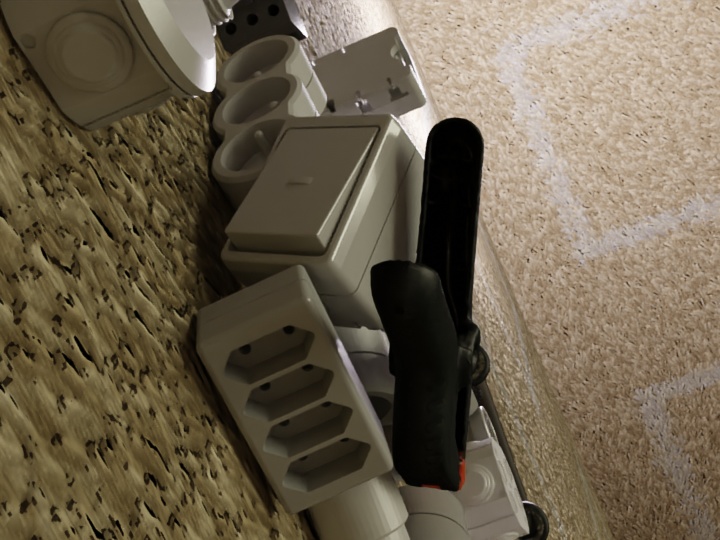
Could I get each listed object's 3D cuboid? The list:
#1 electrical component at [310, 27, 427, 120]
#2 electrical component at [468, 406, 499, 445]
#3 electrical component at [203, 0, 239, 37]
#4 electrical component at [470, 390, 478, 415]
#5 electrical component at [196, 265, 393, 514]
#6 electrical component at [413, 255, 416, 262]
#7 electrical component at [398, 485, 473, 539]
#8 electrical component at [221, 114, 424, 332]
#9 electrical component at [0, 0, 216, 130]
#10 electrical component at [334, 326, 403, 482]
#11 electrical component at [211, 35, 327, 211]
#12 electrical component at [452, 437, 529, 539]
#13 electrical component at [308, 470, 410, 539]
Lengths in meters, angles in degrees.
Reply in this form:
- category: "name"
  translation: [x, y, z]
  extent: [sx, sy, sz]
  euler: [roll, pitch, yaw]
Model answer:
- category: "electrical component"
  translation: [0.001, -0.143, 0.855]
  extent: [0.055, 0.089, 0.050]
  euler: [49, 21, -62]
- category: "electrical component"
  translation: [0.079, 0.130, 0.822]
  extent: [0.040, 0.046, 0.040]
  euler: [-22, 90, -80]
- category: "electrical component"
  translation: [-0.075, -0.122, 0.493]
  extent: [0.035, 0.061, 0.035]
  euler: [-21, 90, -80]
- category: "electrical component"
  translation: [0.053, 0.080, 0.795]
  extent: [0.079, 0.044, 0.077]
  euler: [-66, 134, -76]
- category: "electrical component"
  translation: [-0.028, 0.041, 0.444]
  extent: [0.075, 0.047, 0.083]
  euler: [-110, 175, -69]
- category: "electrical component"
  translation: [0.000, 0.000, 0.611]
  extent: [0.061, 0.061, 0.096]
  euler: [93, -7, -49]
- category: "electrical component"
  translation: [0.044, 0.159, 0.562]
  extent: [0.073, 0.052, 0.138]
  euler: [-97, 162, -56]
- category: "electrical component"
  translation: [-0.011, -0.029, 0.478]
  extent: [0.061, 0.062, 0.096]
  euler: [50, 54, -45]
- category: "electrical component"
  translation: [-0.089, -0.094, 0.388]
  extent: [0.080, 0.051, 0.080]
  euler: [-22, 90, -80]
- category: "electrical component"
  translation: [0.001, 0.055, 0.552]
  extent: [0.138, 0.052, 0.073]
  euler: [52, 19, -58]
- category: "electrical component"
  translation: [-0.040, -0.062, 0.577]
  extent: [0.138, 0.052, 0.073]
  euler: [-97, 163, -51]
- category: "electrical component"
  translation: [0.085, 0.162, 0.772]
  extent: [0.080, 0.051, 0.080]
  euler: [-21, 90, -80]
- category: "electrical component"
  translation: [0.002, 0.114, 0.470]
  extent: [0.040, 0.040, 0.078]
  euler: [-28, 96, -80]
